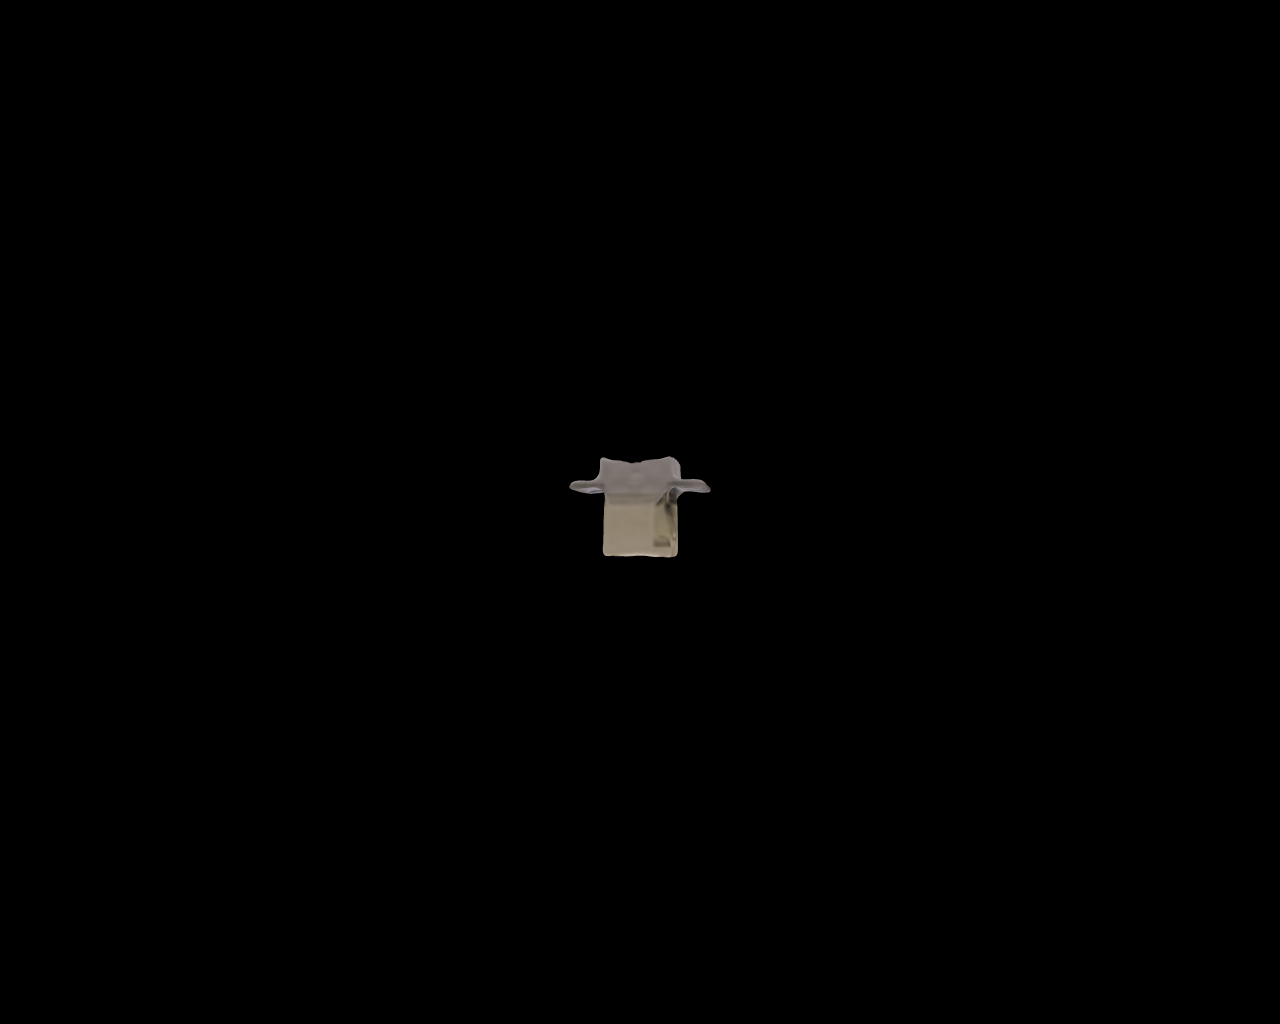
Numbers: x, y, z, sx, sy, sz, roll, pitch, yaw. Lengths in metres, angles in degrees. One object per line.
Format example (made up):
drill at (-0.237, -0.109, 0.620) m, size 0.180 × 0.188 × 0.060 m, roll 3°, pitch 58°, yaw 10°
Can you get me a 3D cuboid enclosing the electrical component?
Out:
electrical component at (0.001, -0.003, 0.650) m, size 0.081 × 0.063 × 0.042 m, roll -1°, pitch -4°, yaw 11°
